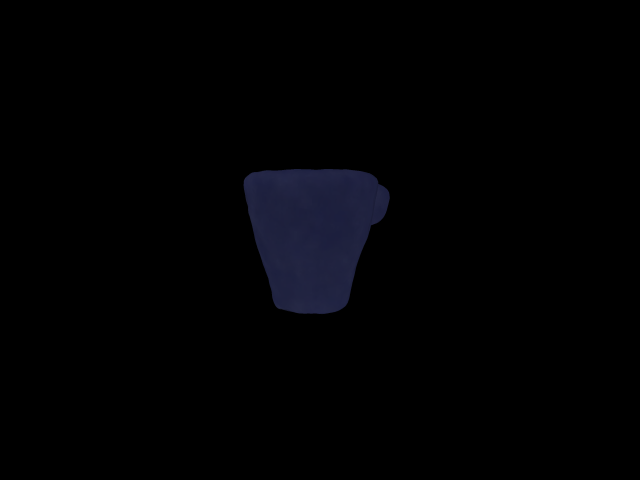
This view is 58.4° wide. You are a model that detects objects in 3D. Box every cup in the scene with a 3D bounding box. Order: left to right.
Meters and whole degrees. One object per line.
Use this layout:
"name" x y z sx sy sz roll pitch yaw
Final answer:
"cup" 0.004 0.001 0.400 0.118 0.095 0.091 -2 3 -40
